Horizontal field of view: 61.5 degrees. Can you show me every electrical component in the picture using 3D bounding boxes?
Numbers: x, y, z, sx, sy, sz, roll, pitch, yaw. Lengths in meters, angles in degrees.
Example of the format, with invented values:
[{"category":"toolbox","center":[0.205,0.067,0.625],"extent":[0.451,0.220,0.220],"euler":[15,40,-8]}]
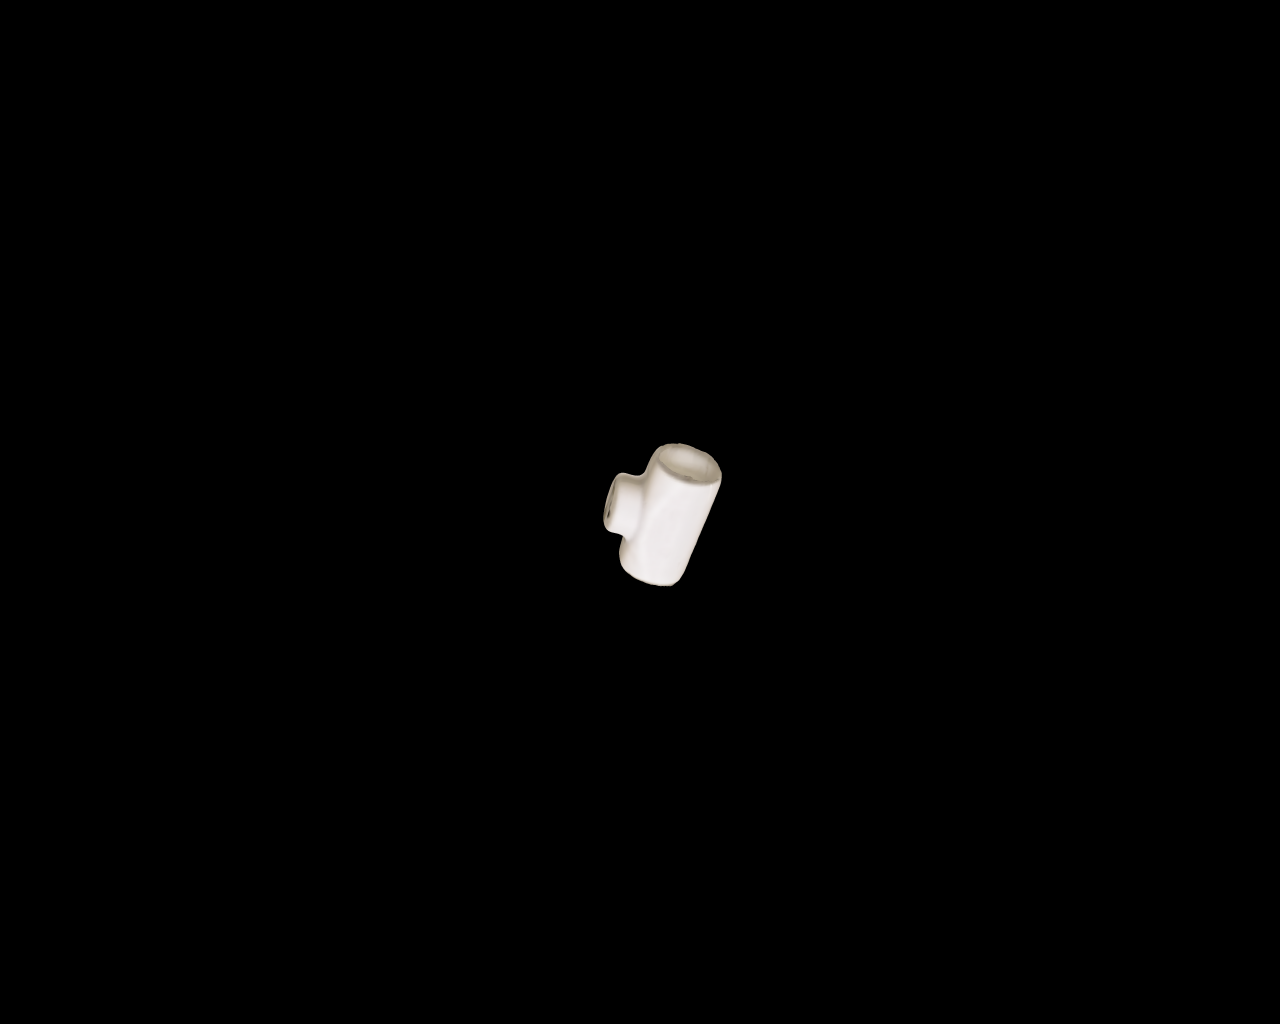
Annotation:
[{"category":"electrical component","center":[0.001,-0.003,0.650],"extent":[0.079,0.077,0.044],"euler":[15,32,-9]}]
